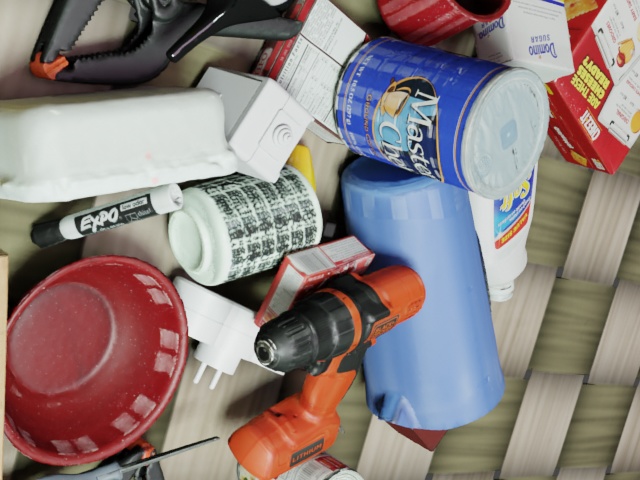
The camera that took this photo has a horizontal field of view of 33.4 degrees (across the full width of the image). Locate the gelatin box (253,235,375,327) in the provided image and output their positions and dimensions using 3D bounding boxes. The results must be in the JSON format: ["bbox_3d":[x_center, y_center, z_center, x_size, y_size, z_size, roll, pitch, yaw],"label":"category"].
[{"bbox_3d":[-0.003,0.039,0.861,0.089,0.030,0.073,-16,142,-48],"label":"gelatin box"}]

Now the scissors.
[{"bbox_3d":[-0.165,0.175,0.797,0.201,0.096,0.016,-18,75,-16],"label":"scissors"}]

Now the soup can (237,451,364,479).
[{"bbox_3d":[-0.017,0.214,0.949,0.068,0.102,0.068,-16,115,-38],"label":"soup can"}]

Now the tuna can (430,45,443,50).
[{"bbox_3d":[0.081,-0.134,0.958,0.085,0.034,0.086,-16,116,-38],"label":"tuna can"}]

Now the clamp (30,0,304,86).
[{"bbox_3d":[-0.110,-0.167,0.764,0.209,0.036,0.164,-46,121,-19],"label":"clamp"}]

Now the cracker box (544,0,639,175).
[{"bbox_3d":[0.302,-0.203,1.108,0.213,0.072,0.164,-55,132,-11],"label":"cracker box"}]

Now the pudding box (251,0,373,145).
[{"bbox_3d":[0.003,-0.140,0.882,0.113,0.039,0.090,32,83,-42],"label":"pudding box"}]

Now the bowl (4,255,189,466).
[{"bbox_3d":[-0.178,0.081,0.786,0.161,0.055,0.162,-16,116,-37],"label":"bowl"}]

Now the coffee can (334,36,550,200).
[{"bbox_3d":[0.096,-0.100,0.853,0.102,0.141,0.103,-22,122,-39],"label":"coffee can"}]

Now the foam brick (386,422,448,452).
[{"bbox_3d":[0.106,0.163,1.077,0.078,0.053,0.051,-52,132,-14],"label":"foam brick"}]

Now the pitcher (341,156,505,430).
[{"bbox_3d":[0.095,0.036,0.977,0.145,0.149,0.243,-12,114,-2],"label":"pitcher"}]

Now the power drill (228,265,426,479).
[{"bbox_3d":[-0.008,0.110,0.858,0.184,0.057,0.188,-18,145,-47],"label":"power drill"}]

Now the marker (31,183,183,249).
[{"bbox_3d":[-0.151,-0.016,0.744,0.020,0.121,0.020,47,35,-49],"label":"marker"}]

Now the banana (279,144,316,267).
[{"bbox_3d":[-0.011,0.015,0.931,0.069,0.037,0.198,-61,145,-48],"label":"banana"}]

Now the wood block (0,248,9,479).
[{"bbox_3d":[-0.263,0.100,0.693,0.090,0.090,0.206,-6,110,-40],"label":"wood block"}]

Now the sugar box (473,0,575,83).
[{"bbox_3d":[0.173,-0.233,0.952,0.093,0.048,0.176,2,81,-41],"label":"sugar box"}]

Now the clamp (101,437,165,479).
[{"bbox_3d":[-0.161,0.247,0.874,0.120,0.039,0.171,27,86,-46],"label":"clamp"}]

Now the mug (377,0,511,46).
[{"bbox_3d":[0.099,-0.224,0.898,0.093,0.082,0.117,-8,83,-37],"label":"mug"}]

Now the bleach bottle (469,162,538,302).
[{"bbox_3d":[0.177,-0.054,1.057,0.102,0.068,0.251,-30,126,-32],"label":"bleach bottle"}]
